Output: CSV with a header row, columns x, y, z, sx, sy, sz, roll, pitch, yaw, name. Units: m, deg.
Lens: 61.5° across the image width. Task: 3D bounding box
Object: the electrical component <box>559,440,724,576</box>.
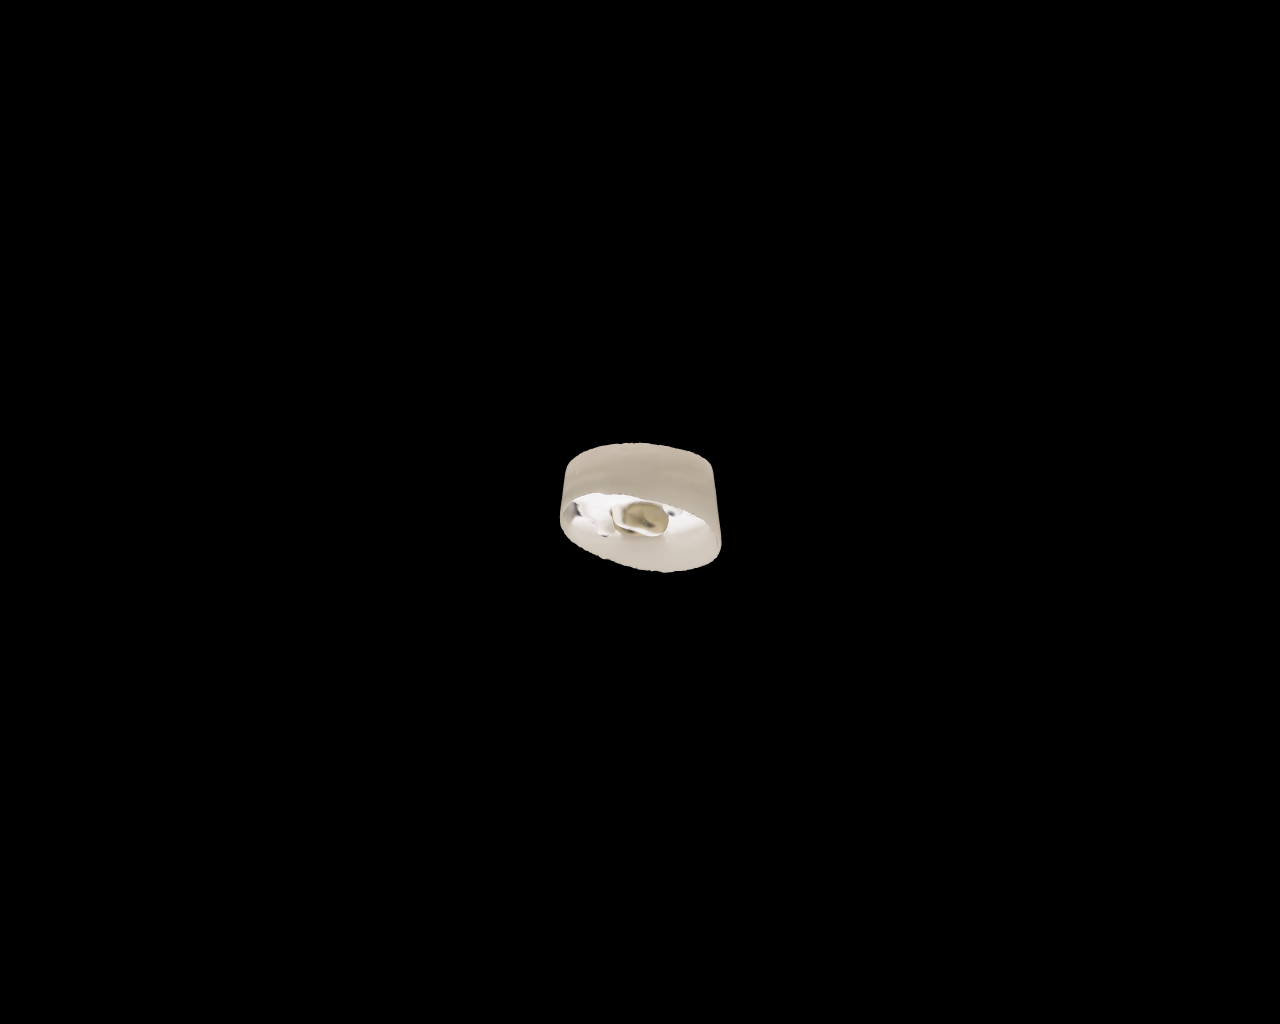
x,y,z,sx,sy,sz,roll,pitch,yaw,name
0.001,-0.003,0.650,0.099,0.064,0.099,0,-19,0,electrical component
